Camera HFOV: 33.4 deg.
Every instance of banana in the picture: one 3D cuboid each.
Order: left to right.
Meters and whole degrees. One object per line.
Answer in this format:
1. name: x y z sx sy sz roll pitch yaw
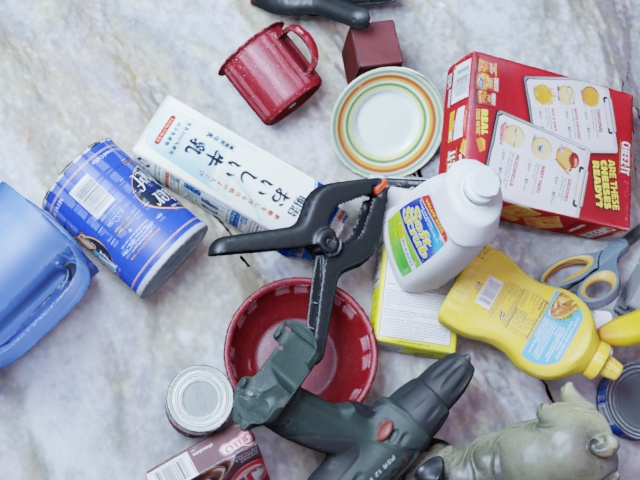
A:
1. banana: 0.378 0.058 1.152 0.069 0.037 0.197 44 76 3

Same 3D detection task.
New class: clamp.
1. clamp: -0.007 0.001 1.095 0.164 0.036 0.209 44 66 -18
2. clamp: 0.004 -0.277 1.211 0.172 0.039 0.120 17 29 25

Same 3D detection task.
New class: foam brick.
1. foam brick: 0.058 -0.207 1.205 0.051 0.078 0.053 -9 78 -8

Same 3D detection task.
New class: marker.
1. marker: 0.114 -0.062 1.207 0.121 0.020 0.020 2 76 -9

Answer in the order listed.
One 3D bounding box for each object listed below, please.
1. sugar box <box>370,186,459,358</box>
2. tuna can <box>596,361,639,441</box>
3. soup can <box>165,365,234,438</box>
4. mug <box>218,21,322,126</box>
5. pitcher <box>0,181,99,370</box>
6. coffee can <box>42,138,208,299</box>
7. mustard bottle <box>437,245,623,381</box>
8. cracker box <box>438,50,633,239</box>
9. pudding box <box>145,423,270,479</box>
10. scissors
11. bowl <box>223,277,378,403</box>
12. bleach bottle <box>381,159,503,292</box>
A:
1. sugar box: 0.108 0.036 1.171 0.093 0.048 0.176 10 72 -6
2. tuna can: 0.350 0.178 1.175 0.086 0.034 0.086 2 76 -7
3. soup can: -0.122 0.164 1.078 0.068 0.102 0.068 2 77 -8
4. mug: -0.045 -0.187 1.171 0.081 0.117 0.093 52 37 1
5. pitcher: -0.341 0.073 1.052 0.145 0.149 0.242 42 78 -2
6. coffee can: -0.202 -0.023 1.112 0.140 0.103 0.102 42 75 3
7. mustard bottle: 0.225 0.090 1.107 0.192 0.058 0.096 30 77 8
8. cracker box: 0.239 -0.100 1.185 0.213 0.072 0.164 11 76 -21
9. pudding box: -0.110 0.239 1.067 0.113 0.090 0.039 -25 50 -11
10. scissors: 0.342 0.021 1.196 0.201 0.016 0.096 -24 36 -11
11. bowl: -0.022 0.123 1.126 0.162 0.055 0.162 2 76 -7
12. bleach bottle: 0.121 -0.023 1.032 0.068 0.251 0.102 -11 76 -12
